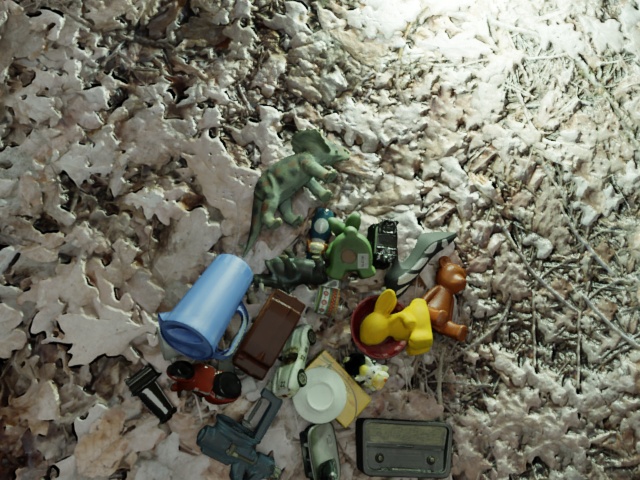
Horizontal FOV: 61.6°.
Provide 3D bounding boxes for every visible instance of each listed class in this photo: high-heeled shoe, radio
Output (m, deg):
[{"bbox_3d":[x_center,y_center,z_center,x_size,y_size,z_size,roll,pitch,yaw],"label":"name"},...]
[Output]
[{"bbox_3d":[0.278,0.064,1.440,0.249,0.086,0.145,-14,108,-26],"label":"high-heeled shoe"},{"bbox_3d":[0.203,0.506,1.312,0.230,0.073,0.131,6,76,-8],"label":"radio"}]

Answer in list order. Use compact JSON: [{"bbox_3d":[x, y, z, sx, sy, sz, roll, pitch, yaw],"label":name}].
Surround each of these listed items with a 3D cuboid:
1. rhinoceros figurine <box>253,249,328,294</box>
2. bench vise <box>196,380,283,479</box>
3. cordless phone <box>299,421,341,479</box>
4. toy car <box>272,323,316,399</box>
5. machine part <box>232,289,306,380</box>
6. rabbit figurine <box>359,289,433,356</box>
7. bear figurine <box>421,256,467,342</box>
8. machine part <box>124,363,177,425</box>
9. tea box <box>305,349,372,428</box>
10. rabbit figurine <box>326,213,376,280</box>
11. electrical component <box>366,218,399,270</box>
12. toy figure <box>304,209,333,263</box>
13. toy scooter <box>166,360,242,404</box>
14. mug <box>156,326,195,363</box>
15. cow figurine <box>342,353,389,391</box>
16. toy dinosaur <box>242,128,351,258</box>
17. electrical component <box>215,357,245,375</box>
[{"bbox_3d":[-0.074,0.082,1.348,0.190,0.073,0.112,-5,106,0],"label":"rhinoceros figurine"},{"bbox_3d":[-0.154,0.447,1.244,0.223,0.129,0.240,32,78,-4],"label":"bench vise"},{"bbox_3d":[0.008,0.496,1.224,0.089,0.184,0.146,-8,79,-7],"label":"cordless phone"},{"bbox_3d":[-0.062,0.283,1.285,0.056,0.073,0.202,46,39,-30],"label":"toy car"},{"bbox_3d":[-0.123,0.220,1.255,0.087,0.201,0.201,33,74,-1],"label":"machine part"},{"bbox_3d":[0.179,0.202,1.304,0.173,0.121,0.162,-9,76,7],"label":"rabbit figurine"},{"bbox_3d":[0.339,0.146,1.397,0.120,0.132,0.196,39,76,-26],"label":"bear figurine"},{"bbox_3d":[-0.391,0.363,1.262,0.084,0.039,0.139,-34,83,-20],"label":"machine part"},{"bbox_3d":[0.032,0.362,1.319,0.169,0.068,0.098,45,75,1],"label":"tea box"},{"bbox_3d":[0.062,0.017,1.349,0.121,0.170,0.159,-10,97,-2],"label":"rabbit figurine"},{"bbox_3d":[0.155,0.014,1.387,0.058,0.134,0.115,11,77,-9],"label":"electrical component"},{"bbox_3d":[-0.004,-0.004,1.406,0.064,0.057,0.154,5,74,31],"label":"toy figure"},{"bbox_3d":[-0.281,0.339,1.254,0.184,0.135,0.075,26,47,-21],"label":"toy scooter"},{"bbox_3d":[-0.324,0.243,1.279,0.107,0.080,0.109,-17,72,-22],"label":"mug"},{"bbox_3d":[0.108,0.310,1.293,0.098,0.167,0.068,33,79,-3],"label":"cow figurine"},{"bbox_3d":[-0.089,-0.144,1.396,0.405,0.131,0.192,-37,62,-6],"label":"toy dinosaur"},{"bbox_3d":[-0.229,0.305,1.311,0.094,0.021,0.063,6,76,-8],"label":"electrical component"}]
